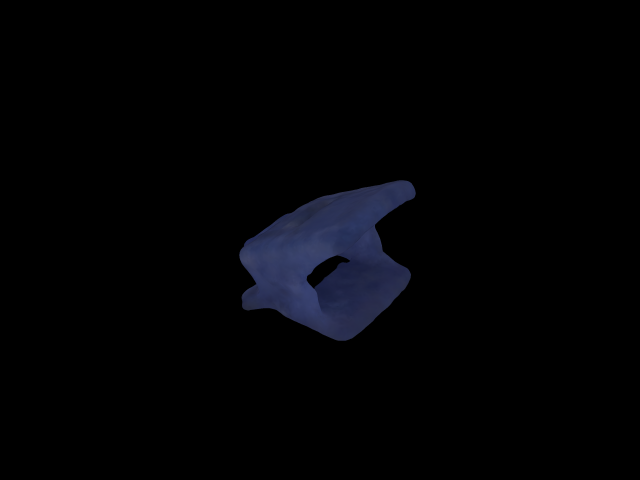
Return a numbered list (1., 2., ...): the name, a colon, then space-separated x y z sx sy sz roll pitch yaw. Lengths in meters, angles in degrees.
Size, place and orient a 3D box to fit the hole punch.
1. hole punch: 0.004 0.001 0.400 0.100 0.091 0.109 20 36 29
